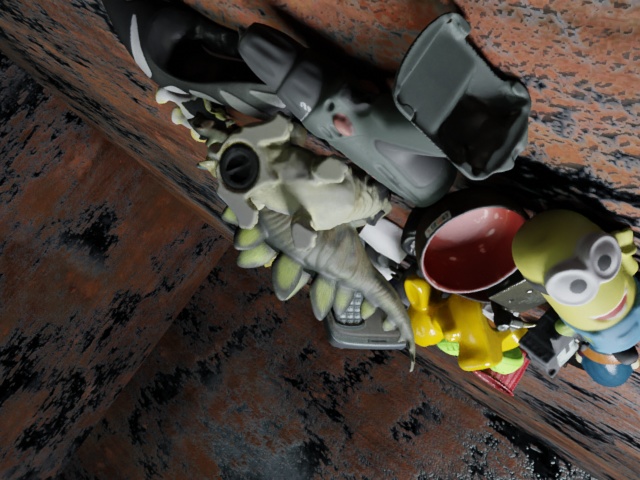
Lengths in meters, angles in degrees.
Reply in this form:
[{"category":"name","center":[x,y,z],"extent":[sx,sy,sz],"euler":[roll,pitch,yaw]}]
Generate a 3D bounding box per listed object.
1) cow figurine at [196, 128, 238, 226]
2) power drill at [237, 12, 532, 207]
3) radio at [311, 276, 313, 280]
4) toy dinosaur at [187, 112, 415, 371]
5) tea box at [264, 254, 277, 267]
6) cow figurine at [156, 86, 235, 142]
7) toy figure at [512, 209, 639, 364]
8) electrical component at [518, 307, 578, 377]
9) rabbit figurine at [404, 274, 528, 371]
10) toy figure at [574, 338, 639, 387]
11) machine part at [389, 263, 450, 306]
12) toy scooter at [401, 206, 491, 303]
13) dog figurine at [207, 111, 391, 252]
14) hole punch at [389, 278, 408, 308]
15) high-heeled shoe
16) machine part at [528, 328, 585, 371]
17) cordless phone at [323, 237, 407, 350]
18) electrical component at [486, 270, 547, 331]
[{"category":"cow figurine","center":[-0.127,-0.097,0.902],"extent":[0.085,0.127,0.195],"euler":[-5,-107,-63]},{"category":"power drill","center":[0.045,-0.107,0.427],"extent":[0.232,0.086,0.207],"euler":[37,167,-21]},{"category":"radio","center":[0.023,0.053,1.003],"extent":[0.230,0.073,0.131],"euler":[60,168,20]},{"category":"toy dinosaur","center":[-0.002,-0.002,0.746],"extent":[0.471,0.198,0.105],"euler":[39,173,-11]},{"category":"tea box","center":[-0.093,-0.042,0.993],"extent":[0.098,0.068,0.169],"euler":[106,148,-78]},{"category":"cow figurine","center":[-0.174,-0.192,0.822],"extent":[0.098,0.068,0.167],"euler":[27,170,13]},{"category":"toy figure","center":[0.240,0.045,0.485],"extent":[0.180,0.082,0.089],"euler":[38,167,-33]},{"category":"electrical component","center":[0.293,0.123,0.678],"extent":[0.048,0.075,0.119],"euler":[42,-178,39]},{"category":"rabbit figurine","center":[0.184,0.110,0.785],"extent":[0.162,0.122,0.173],"euler":[59,146,-4]},{"category":"toy figure","center":[0.332,0.125,0.626],"extent":[0.154,0.064,0.058],"euler":[53,-161,-47]},{"category":"machine part","center":[0.214,0.107,0.887],"extent":[0.243,0.079,0.079],"euler":[29,169,30]},{"category":"toy scooter","center":[0.174,0.025,0.640],"extent":[0.135,0.075,0.183],"euler":[24,165,26]},{"category":"dog figurine","center":[-0.015,-0.071,0.615],"extent":[0.172,0.121,0.190],"euler":[39,-161,13]},{"category":"hole punch","center":[0.146,0.121,1.063],"extent":[0.092,0.142,0.115],"euler":[37,-177,16]},{"category":"high-heeled shoe","center":[-0.125,-0.202,0.558],"extent":[0.248,0.086,0.145],"euler":[33,168,-15]},{"category":"machine part","center":[0.351,0.157,0.765],"extent":[0.084,0.039,0.139],"euler":[47,172,-14]},{"category":"cordless phone","center":[0.079,0.082,0.872],"extent":[0.146,0.184,0.089],"euler":[5,177,-18]},{"category":"electrical component","center":[0.227,0.059,0.581],"extent":[0.078,0.045,0.102],"euler":[27,135,-36]}]
